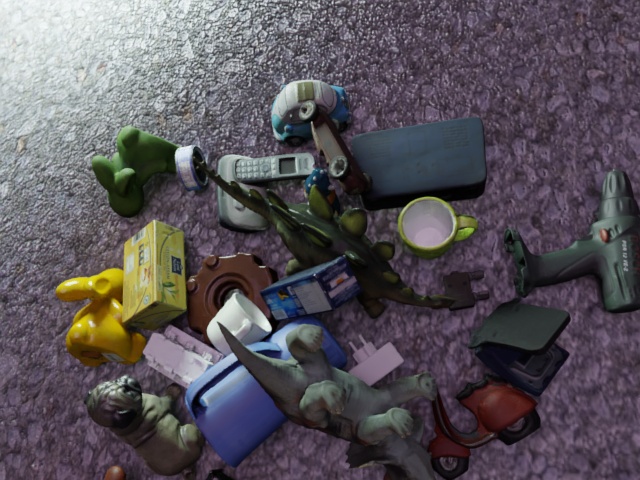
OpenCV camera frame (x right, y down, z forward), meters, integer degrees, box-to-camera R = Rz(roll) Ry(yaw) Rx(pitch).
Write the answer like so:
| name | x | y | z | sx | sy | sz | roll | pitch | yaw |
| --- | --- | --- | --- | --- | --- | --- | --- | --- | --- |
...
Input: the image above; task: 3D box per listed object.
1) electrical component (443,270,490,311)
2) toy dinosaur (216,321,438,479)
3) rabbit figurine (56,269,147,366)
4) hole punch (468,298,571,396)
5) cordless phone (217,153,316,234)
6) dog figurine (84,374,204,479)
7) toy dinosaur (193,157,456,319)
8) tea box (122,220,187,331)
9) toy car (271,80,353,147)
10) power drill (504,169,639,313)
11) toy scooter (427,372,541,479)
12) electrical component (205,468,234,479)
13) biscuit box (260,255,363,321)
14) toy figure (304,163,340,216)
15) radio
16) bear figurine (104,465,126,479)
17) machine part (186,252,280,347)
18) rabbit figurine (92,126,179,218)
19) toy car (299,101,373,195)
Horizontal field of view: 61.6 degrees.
| name | x | y | z | sx | sy | sz | roll | pitch | yaw |
| --- | --- | --- | --- | --- | --- | --- | --- | --- | --- |
| electrical component | 0.229 | 0.083 | 0.891 | 0.094 | 0.021 | 0.063 | -13 | 69 | 9 |
| toy dinosaur | 0.017 | 0.228 | 0.754 | 0.405 | 0.192 | 0.131 | 31 | 44 | -8 |
| rabbit figurine | -0.391 | 0.123 | 0.958 | 0.122 | 0.162 | 0.173 | -8 | 52 | 22 |
| hole punch | 0.303 | 0.157 | 0.804 | 0.142 | 0.092 | 0.116 | -35 | 30 | -33 |
| cordless phone | -0.094 | -0.089 | 0.990 | 0.184 | 0.088 | 0.146 | -7 | 70 | 5 |
| dog figurine | -0.270 | 0.300 | 0.836 | 0.172 | 0.190 | 0.121 | 40 | 84 | 19 |
| toy dinosaur | -0.002 | -0.003 | 0.871 | 0.472 | 0.198 | 0.105 | 24 | 63 | 14 |
| tea box | -0.295 | 0.063 | 0.955 | 0.098 | 0.068 | 0.170 | -30 | 54 | 29 |
| toy car | -0.023 | -0.251 | 1.017 | 0.162 | 0.102 | 0.109 | -9 | 71 | 11 |
| power drill | 0.406 | 0.006 | 0.855 | 0.207 | 0.086 | 0.232 | -6 | 73 | 2 |
| toy scooter | 0.224 | 0.258 | 0.806 | 0.184 | 0.075 | 0.135 | -32 | 66 | 5 |
| electrical component | -0.139 | 0.439 | 0.831 | 0.134 | 0.058 | 0.115 | 25 | 80 | 19 |
| biscuit box | -0.020 | 0.080 | 0.827 | 0.063 | 0.203 | 0.059 | -31 | 94 | -31 |
| toy figure | 0.004 | -0.073 | 0.921 | 0.064 | 0.154 | 0.058 | 23 | 76 | 17 |
| radio | 0.175 | -0.131 | 0.950 | 0.230 | 0.073 | 0.131 | -7 | 71 | 12 |
| bear figurine | -0.393 | 0.453 | 0.866 | 0.196 | 0.131 | 0.120 | -22 | 69 | -15 |
| machine part | -0.153 | 0.106 | 0.948 | 0.179 | 0.056 | 0.179 | -3 | 72 | 10 |
| rabbit figurine | -0.354 | -0.122 | 1.033 | 0.121 | 0.159 | 0.170 | 19 | 92 | 8 |
| toy car | 0.022 | -0.156 | 0.917 | 0.053 | 0.089 | 0.202 | -40 | 58 | 22 |
